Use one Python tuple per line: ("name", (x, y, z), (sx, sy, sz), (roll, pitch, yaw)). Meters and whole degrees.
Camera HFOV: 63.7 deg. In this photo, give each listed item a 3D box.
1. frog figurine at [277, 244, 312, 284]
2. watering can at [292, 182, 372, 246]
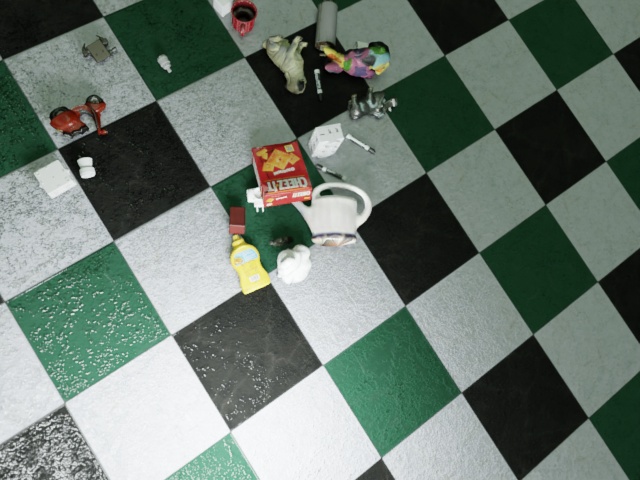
("frog figurine", (-0.081, 0.075, 1.674), (0.122, 0.158, 0.139), (39, 75, -4))
("watering can", (0.005, -0.089, 1.762), (0.348, 0.103, 0.227), (0, 77, 1))
